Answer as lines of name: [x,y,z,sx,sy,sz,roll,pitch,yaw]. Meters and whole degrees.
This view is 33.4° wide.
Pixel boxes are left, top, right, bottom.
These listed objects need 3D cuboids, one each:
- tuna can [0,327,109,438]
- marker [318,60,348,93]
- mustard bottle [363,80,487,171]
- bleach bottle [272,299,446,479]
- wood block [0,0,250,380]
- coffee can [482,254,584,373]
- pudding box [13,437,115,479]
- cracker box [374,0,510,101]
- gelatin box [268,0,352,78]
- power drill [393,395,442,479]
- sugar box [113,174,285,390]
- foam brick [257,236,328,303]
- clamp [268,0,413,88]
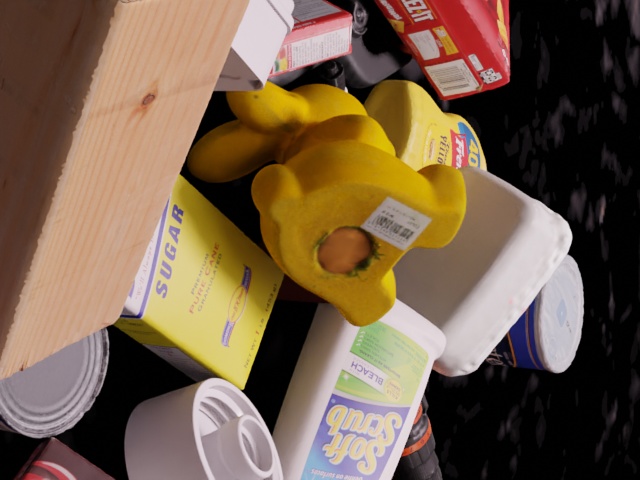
tuna can: [-0.157,0.062,0.579,0.086,0.034,0.086,-6,97,-57]
marker: [0.016,-0.095,0.814,0.121,0.020,0.020,73,34,-58]
mustard bottle: [0.100,-0.068,0.941,0.191,0.058,0.096,20,78,-56]
bleach bottle: [0.012,0.157,0.747,0.102,0.068,0.250,35,55,-22]
wood block: [-0.120,-0.047,0.483,0.090,0.090,0.206,-28,153,-52]
coffee can: [0.150,0.060,0.952,0.102,0.141,0.103,-6,97,-56]
pudding box: [-0.130,0.176,0.577,0.113,0.039,0.090,38,57,-12]
cracker box: [0.103,-0.251,0.884,0.164,0.072,0.213,44,44,-50]
gelatin box: [-0.034,-0.137,0.684,0.073,0.089,0.030,-21,129,-28]
power drill: [0.034,0.193,0.863,0.187,0.057,0.184,-54,131,-44]
sugar box: [-0.094,0.017,0.663,0.176,0.048,0.093,46,55,-49]
foam brick: [-0.005,0.001,0.792,0.078,0.051,0.053,-61,137,-35]
clamp: [0.015,-0.183,0.821,0.209,0.036,0.164,2,93,-56]
